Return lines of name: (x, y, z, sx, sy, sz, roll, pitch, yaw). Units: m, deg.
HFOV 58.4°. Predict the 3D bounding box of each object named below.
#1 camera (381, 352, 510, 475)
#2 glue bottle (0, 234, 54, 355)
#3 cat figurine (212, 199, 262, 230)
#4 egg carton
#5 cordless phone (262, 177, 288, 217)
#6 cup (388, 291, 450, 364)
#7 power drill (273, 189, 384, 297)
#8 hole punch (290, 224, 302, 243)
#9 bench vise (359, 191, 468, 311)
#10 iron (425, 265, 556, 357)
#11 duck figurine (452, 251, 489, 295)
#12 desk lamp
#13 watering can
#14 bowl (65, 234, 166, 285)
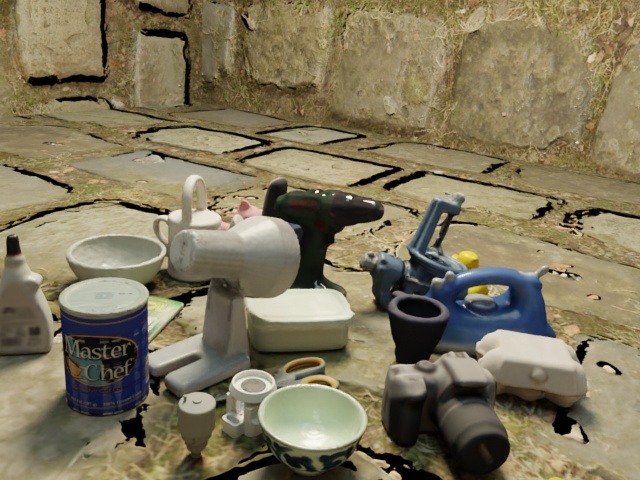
camera: (0.159, 0.205, 0.689, 0.143, 0.101, 0.136, 2, 20, -9)
glue bottle: (-0.412, 0.074, 0.784, 0.078, 0.173, 0.037, 0, 21, -14)
cat figurine: (-0.177, -0.035, 1.233, 0.128, 0.118, 0.067, 5, 20, -3)
egg carton: (0.302, 0.185, 0.829, 0.150, 0.069, 0.107, 8, 20, 7)
cordless phone: (-0.116, -0.028, 1.132, 0.094, 0.185, 0.148, 15, 22, 23)
cup: (0.138, 0.138, 0.877, 0.092, 0.095, 0.117, -4, 22, -24)
power drill: (0.010, 0.004, 1.044, 0.228, 0.208, 0.076, 19, 24, 33)
hole punch: (-0.030, -0.028, 1.295, 0.101, 0.091, 0.109, 8, 20, 5)
bench vise: (0.184, 0.022, 1.024, 0.208, 0.220, 0.121, -6, 23, -29)
iron: (0.254, 0.104, 0.933, 0.258, 0.141, 0.118, 1, 20, -12)
duck figurine: (0.291, 0.066, 1.130, 0.078, 0.086, 0.104, -6, 23, -28)
desk lamp: (-0.133, 0.077, 0.795, 0.117, 0.213, 0.204, 21, 25, 37)
watering can: (-0.229, -0.027, 1.083, 0.173, 0.194, 0.100, 1, 20, -12)
bowl: (-0.357, 0.049, 1.013, 0.167, 0.075, 0.167, 5, 20, -2)
